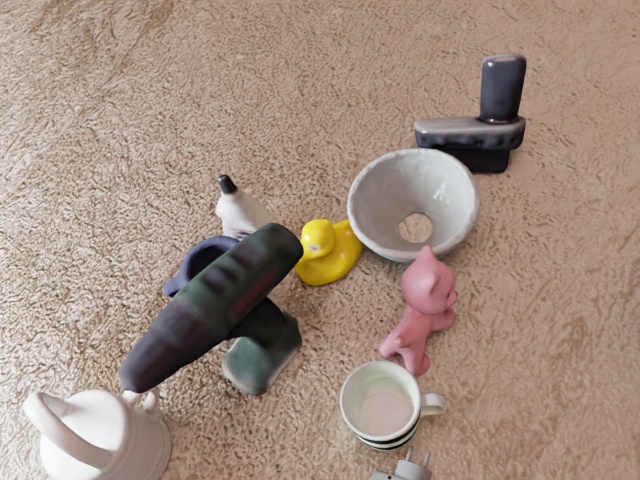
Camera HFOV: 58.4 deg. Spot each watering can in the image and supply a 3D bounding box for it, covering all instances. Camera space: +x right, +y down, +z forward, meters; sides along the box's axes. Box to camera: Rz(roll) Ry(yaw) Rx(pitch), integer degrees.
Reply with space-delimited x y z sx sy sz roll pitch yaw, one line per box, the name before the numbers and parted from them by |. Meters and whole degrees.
watering can | -0.248 0.220 0.612 0.100 0.194 0.173 14 65 20

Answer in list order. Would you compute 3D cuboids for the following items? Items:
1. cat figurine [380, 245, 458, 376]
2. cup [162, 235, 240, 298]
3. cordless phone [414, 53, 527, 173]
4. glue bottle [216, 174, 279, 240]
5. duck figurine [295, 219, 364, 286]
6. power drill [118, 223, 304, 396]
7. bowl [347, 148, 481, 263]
cat figurine | 0.116 0.077 0.659 0.067 0.118 0.128 24 68 24
cup | -0.132 0.059 0.736 0.118 0.095 0.091 -22 58 -1
cordless phone | 0.195 -0.175 0.746 0.147 0.185 0.094 -3 60 11
glue bottle | -0.098 -0.031 0.735 0.078 0.173 0.037 3 61 14
duck figurine | 0.007 0.003 0.744 0.104 0.086 0.077 -37 60 -10
power drill | -0.095 0.098 0.640 0.075 0.209 0.230 30 71 26
bowl | 0.122 -0.034 0.746 0.167 0.075 0.167 -5 60 9
